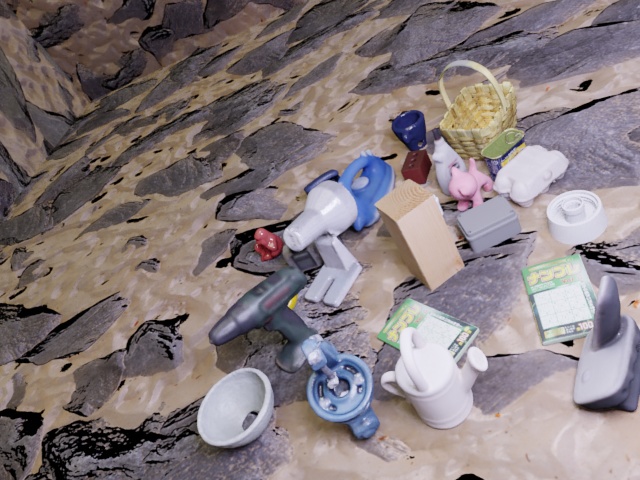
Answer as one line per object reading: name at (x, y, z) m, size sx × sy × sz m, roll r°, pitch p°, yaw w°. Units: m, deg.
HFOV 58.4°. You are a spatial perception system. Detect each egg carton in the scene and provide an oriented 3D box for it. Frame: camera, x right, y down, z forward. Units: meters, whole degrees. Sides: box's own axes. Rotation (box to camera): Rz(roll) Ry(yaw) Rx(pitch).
egg carton at (0.455, -0.140, 1.238) m, size 0.150 × 0.070 × 0.107 m, roll -41°, pitch 37°, yaw -10°

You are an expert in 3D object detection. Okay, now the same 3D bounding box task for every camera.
camera at (-0.021, -0.010, 1.417) m, size 0.143 × 0.101 × 0.137 m, roll -19°, pitch 39°, yaw 19°

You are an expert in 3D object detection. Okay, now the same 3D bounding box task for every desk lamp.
desk lamp at (0.012, 0.005, 1.280) m, size 0.117 × 0.214 × 0.203 m, roll 5°, pitch 51°, yaw 40°

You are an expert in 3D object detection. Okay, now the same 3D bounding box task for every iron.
iron at (0.104, -0.145, 1.443) m, size 0.118 × 0.142 × 0.259 m, roll 3°, pitch 50°, yaw 39°

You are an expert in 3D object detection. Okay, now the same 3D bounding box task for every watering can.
watering can at (0.181, 0.214, 0.932) m, size 0.173 × 0.195 × 0.100 m, roll -29°, pitch 37°, yaw 5°

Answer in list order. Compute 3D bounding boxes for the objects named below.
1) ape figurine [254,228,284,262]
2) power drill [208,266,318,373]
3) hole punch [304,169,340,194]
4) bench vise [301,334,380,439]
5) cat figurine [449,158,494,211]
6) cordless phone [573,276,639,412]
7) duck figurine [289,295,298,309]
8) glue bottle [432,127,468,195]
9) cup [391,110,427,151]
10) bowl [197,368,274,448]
ape figurine at (-0.140, 0.006, 1.493) m, size 0.076 × 0.092 × 0.077 m, roll -43°, pitch 38°, yaw -14°
power drill at (-0.095, 0.174, 1.169) m, size 0.075 × 0.209 × 0.230 m, roll 18°, pitch 60°, yaw 47°
hole punch at (0.006, -0.149, 1.563) m, size 0.108 × 0.091 × 0.101 m, roll -34°, pitch 36°, yaw -1°
bench vise at (0.005, 0.235, 1.017) m, size 0.121 × 0.220 × 0.206 m, roll -45°, pitch 38°, yaw -15°
cat figurine at (0.328, -0.127, 1.277) m, size 0.067 × 0.118 × 0.128 m, roll 3°, pitch 49°, yaw 38°
cordless phone at (0.413, 0.152, 0.838) m, size 0.093 × 0.186 × 0.148 m, roll -1°, pitch 47°, yaw 36°
duck figurine at (-0.103, 0.123, 1.337) m, size 0.077 × 0.086 × 0.105 m, roll 0°, pitch 48°, yaw 37°
glue bottle at (0.291, -0.189, 1.327) m, size 0.078 × 0.174 × 0.037 m, roll -48°, pitch 39°, yaw -19°
cup at (0.246, -0.277, 1.528) m, size 0.091 × 0.095 × 0.118 m, roll -12°, pitch 41°, yaw 26°
bowl at (-0.154, 0.344, 1.133) m, size 0.167 × 0.075 × 0.167 m, roll -20°, pitch 38°, yaw 17°
